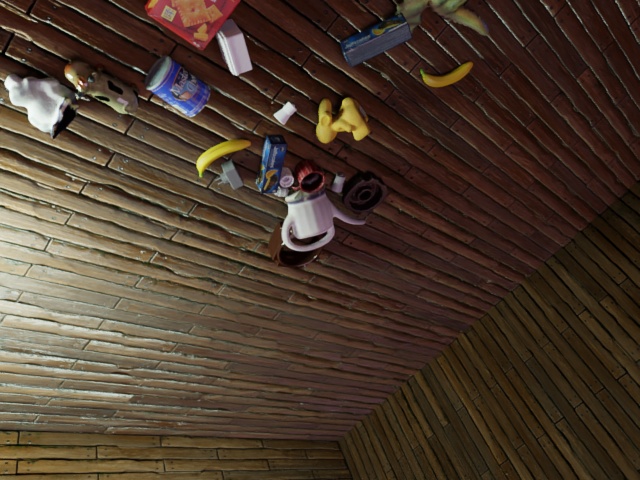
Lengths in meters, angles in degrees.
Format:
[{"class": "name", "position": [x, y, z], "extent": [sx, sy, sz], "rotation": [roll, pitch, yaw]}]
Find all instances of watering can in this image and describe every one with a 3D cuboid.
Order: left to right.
[{"class": "watering can", "position": [0.006, -0.094, 1.866], "extent": [0.351, 0.104, 0.222], "rotation": [-22, 107, -28]}]

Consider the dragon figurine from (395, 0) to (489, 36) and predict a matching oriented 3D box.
[{"class": "dragon figurine", "position": [0.332, -0.689, 1.525], "extent": [0.240, 0.125, 0.404], "rotation": [-25, 140, 24]}]

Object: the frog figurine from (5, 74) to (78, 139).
[{"class": "frog figurine", "position": [-0.704, -0.350, 1.298], "extent": [0.159, 0.125, 0.134], "rotation": [32, 128, -5]}]
